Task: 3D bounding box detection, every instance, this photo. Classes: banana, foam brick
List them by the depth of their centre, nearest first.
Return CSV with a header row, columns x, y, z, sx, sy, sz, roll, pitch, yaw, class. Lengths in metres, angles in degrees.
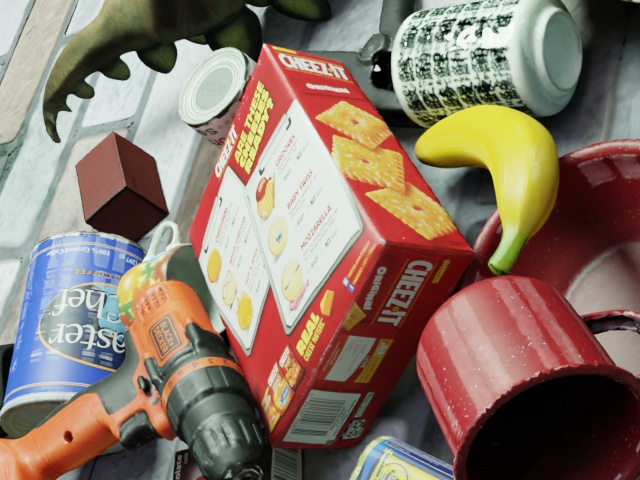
x,y,z,sx,sy,sz,roll,pitch,yaw,class
0.096,-0.046,0.609,0.070,0.037,0.198,-39,19,9,banana
-0.172,-0.044,0.922,0.051,0.053,0.078,-39,43,18,foam brick

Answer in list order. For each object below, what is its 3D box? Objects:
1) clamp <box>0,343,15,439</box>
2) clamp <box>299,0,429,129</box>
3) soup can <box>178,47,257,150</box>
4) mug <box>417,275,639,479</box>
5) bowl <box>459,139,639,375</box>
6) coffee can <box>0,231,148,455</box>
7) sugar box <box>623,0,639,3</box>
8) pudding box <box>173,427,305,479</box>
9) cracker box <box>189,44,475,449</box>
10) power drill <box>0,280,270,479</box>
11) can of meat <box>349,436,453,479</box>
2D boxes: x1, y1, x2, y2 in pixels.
x,y,z,sx,sy,sz,roll,pitch,yaw,class
-0.252,0.141,0.828,0.036,0.164,0.210,-10,39,-6,clamp
0.052,-0.142,0.788,0.120,0.039,0.172,-52,39,10,clamp
-0.047,-0.089,0.797,0.069,0.102,0.068,-23,51,30,soup can
0.103,0.064,0.484,0.117,0.093,0.081,-25,33,2,mug
0.155,0.029,0.566,0.162,0.055,0.162,-23,50,31,bowl
-0.179,0.079,0.809,0.103,0.102,0.140,-22,51,32,coffee can
0.193,-0.162,0.627,0.176,0.093,0.048,31,122,48,sugar box
-0.054,0.182,0.673,0.090,0.039,0.113,-21,51,33,pudding box
-0.004,0.001,0.684,0.164,0.072,0.214,-64,34,30,cracker box
-0.125,0.130,0.659,0.187,0.057,0.184,-38,36,3,power drill
0.050,0.166,0.574,0.084,0.057,0.102,17,76,50,can of meat
